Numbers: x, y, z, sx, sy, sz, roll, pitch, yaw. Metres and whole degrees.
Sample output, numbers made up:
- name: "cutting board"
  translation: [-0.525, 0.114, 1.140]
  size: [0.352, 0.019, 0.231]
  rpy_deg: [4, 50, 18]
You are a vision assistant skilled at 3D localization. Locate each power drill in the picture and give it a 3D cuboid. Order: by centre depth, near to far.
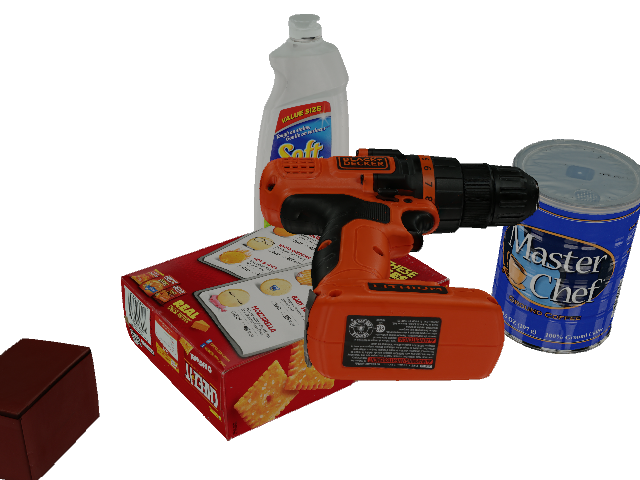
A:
- name: "power drill"
  translation: [0.056, 0.007, 0.641]
  size: [0.184, 0.057, 0.187]
  rpy_deg: [-1, 31, -3]

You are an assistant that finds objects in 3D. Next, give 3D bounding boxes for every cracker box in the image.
- name: "cracker box"
  translation: [-0.029, 0.058, 0.866]
  size: [0.213, 0.072, 0.164]
  rpy_deg: [-19, 34, -31]

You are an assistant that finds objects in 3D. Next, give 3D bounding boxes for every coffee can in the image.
- name: "coffee can"
  translation: [0.195, 0.004, 0.852]
  size: [0.103, 0.140, 0.103]
  rpy_deg: [2, 34, -2]

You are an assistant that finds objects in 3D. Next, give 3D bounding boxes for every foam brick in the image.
- name: "foam brick"
  translation: [-0.180, 0.103, 0.657]
  size: [0.053, 0.051, 0.078]
  rpy_deg: [7, 28, 21]

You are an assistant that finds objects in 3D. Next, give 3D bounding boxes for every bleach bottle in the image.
- name: "bleach bottle"
  translation: [-0.023, -0.098, 1.058]
  size: [0.102, 0.251, 0.068]
  rpy_deg: [3, 27, 7]
